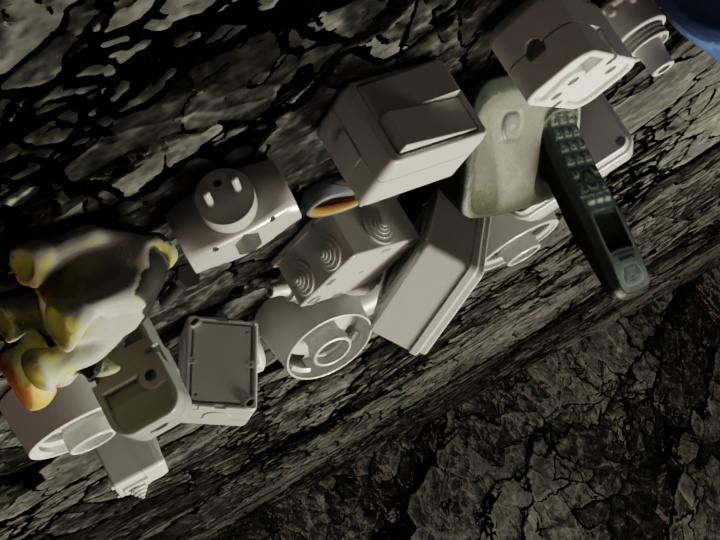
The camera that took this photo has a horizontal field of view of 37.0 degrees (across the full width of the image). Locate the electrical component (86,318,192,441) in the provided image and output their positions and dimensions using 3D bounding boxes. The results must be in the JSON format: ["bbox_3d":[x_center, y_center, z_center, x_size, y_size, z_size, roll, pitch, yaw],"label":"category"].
[{"bbox_3d":[-0.167,0.075,0.791,0.054,0.095,0.059,-29,167,-4],"label":"electrical component"}]

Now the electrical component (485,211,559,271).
[{"bbox_3d":[0.156,-0.039,1.125,0.108,0.060,0.108,-29,167,-7],"label":"electrical component"}]

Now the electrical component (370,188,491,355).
[{"bbox_3d":[0.062,-0.001,0.938,0.108,0.056,0.108,-58,-171,34],"label":"electrical component"}]

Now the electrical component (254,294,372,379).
[{"bbox_3d":[-0.041,0.055,1.013,0.099,0.064,0.099,-23,146,-17],"label":"electrical component"}]

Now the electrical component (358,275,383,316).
[{"bbox_3d":[-0.012,0.032,1.071,0.081,0.043,0.043,-28,166,-7],"label":"electrical component"}]

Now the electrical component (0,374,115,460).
[{"bbox_3d":[-0.229,0.114,0.873,0.108,0.060,0.108,-28,166,-8],"label":"electrical component"}]

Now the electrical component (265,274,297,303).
[{"bbox_3d":[-0.055,0.013,0.931,0.061,0.035,0.035,-13,158,-44],"label":"electrical component"}]

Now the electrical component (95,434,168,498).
[{"bbox_3d":[-0.217,0.168,1.014,0.061,0.096,0.061,-27,166,-15],"label":"electrical component"}]

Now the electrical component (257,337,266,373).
[{"bbox_3d":[-0.123,0.081,1.017,0.062,0.048,0.048,-20,164,-12],"label":"electrical component"}]

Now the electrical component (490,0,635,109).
[{"bbox_3d":[0.130,-0.145,0.699,0.054,0.059,0.095,-39,164,31],"label":"electrical component"}]

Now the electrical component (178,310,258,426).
[{"bbox_3d":[-0.124,0.082,0.927,0.062,0.096,0.061,6,155,-16],"label":"electrical component"}]

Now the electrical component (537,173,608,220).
[{"bbox_3d":[0.177,-0.096,0.968,0.096,0.061,0.061,-35,165,19],"label":"electrical component"}]

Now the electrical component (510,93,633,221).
[{"bbox_3d":[0.160,-0.099,0.886,0.113,0.078,0.057,-33,169,13],"label":"electrical component"}]

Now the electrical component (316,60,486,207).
[{"bbox_3d":[0.033,-0.091,0.684,0.096,0.061,0.061,-21,164,-33],"label":"electrical component"}]

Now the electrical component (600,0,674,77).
[{"bbox_3d":[0.197,-0.166,0.759,0.048,0.062,0.048,-28,166,-8],"label":"electrical component"}]

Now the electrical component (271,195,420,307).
[{"bbox_3d":[-0.010,-0.017,0.889,0.100,0.048,0.100,-16,161,-45],"label":"electrical component"}]

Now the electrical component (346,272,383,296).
[{"bbox_3d":[0.000,0.000,0.982,0.048,0.048,0.062,-32,173,6],"label":"electrical component"}]

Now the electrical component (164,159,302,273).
[{"bbox_3d":[-0.082,-0.039,0.672,0.077,0.043,0.079,-28,166,-6],"label":"electrical component"}]
